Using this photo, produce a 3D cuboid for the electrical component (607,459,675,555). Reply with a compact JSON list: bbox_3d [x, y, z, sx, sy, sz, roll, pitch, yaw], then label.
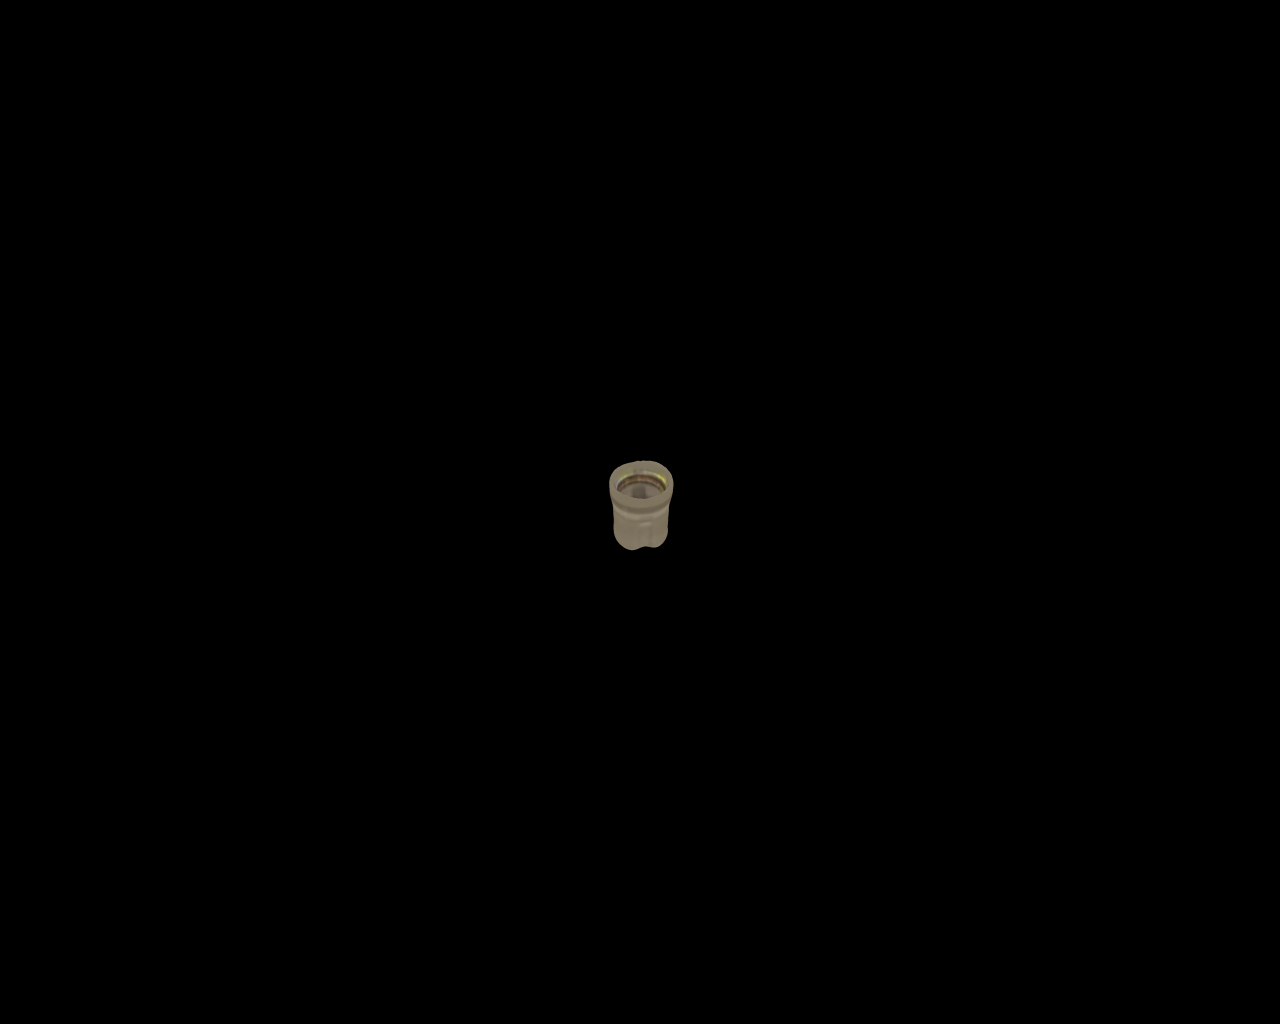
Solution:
[{"bbox_3d":[0.001,-0.003,0.650,0.040,0.046,0.040,0,39,0],"label":"electrical component"}]
